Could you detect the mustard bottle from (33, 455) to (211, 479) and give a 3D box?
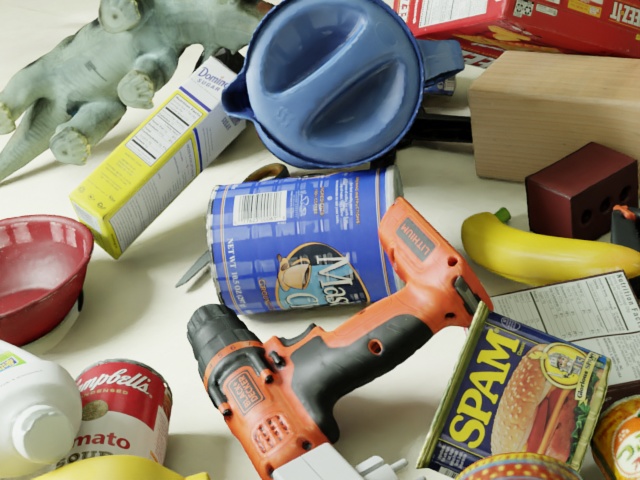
[{"bbox_3d":[-0.131,0.166,0.586,0.191,0.096,0.058,-14,31,-5],"label":"mustard bottle"}]

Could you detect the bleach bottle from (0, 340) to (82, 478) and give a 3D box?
[{"bbox_3d":[-0.222,0.107,0.673,0.102,0.068,0.251,-31,19,-29],"label":"bleach bottle"}]

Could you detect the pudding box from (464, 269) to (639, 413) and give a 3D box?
[{"bbox_3d":[0.157,0.072,0.687,0.113,0.039,0.090,-10,47,-2],"label":"pudding box"}]

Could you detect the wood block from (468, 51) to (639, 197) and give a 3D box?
[{"bbox_3d":[0.242,-0.100,0.915,0.206,0.091,0.090,10,36,32],"label":"wood block"}]

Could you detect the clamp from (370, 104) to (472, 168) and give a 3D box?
[{"bbox_3d":[0.085,-0.109,1.030,0.120,0.039,0.171,-15,31,-9],"label":"clamp"}]

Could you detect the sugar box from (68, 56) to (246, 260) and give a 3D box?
[{"bbox_3d":[-0.137,-0.071,0.929,0.048,0.093,0.176,36,71,10],"label":"sugar box"}]

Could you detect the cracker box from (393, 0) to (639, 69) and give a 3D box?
[{"bbox_3d":[0.186,-0.208,1.011,0.164,0.072,0.214,10,0,-24],"label":"cracker box"}]

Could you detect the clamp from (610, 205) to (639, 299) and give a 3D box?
[{"bbox_3d":[0.261,0.033,0.740,0.164,0.036,0.210,-22,32,-19],"label":"clamp"}]

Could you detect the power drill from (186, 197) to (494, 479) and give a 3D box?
[{"bbox_3d":[0.006,0.057,0.707,0.187,0.057,0.185,-40,40,0],"label":"power drill"}]

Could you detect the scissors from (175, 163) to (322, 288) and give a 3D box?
[{"bbox_3d":[-0.051,-0.015,0.941,0.096,0.016,0.201,-1,32,16],"label":"scissors"}]

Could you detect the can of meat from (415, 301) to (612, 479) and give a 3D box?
[{"bbox_3d":[0.112,0.099,0.613,0.084,0.057,0.102,22,70,10],"label":"can of meat"}]

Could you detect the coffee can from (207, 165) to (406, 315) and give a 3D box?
[{"bbox_3d":[-0.005,0.001,0.814,0.140,0.103,0.102,-6,31,9],"label":"coffee can"}]

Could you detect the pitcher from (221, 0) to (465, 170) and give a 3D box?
[{"bbox_3d":[0.012,-0.120,0.885,0.149,0.145,0.243,31,-2,-4],"label":"pitcher"}]

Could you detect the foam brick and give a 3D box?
[{"bbox_3d":[0.210,-0.035,0.854,0.078,0.053,0.051,-28,35,-24],"label":"foam brick"}]

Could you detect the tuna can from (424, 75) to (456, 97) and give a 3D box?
[{"bbox_3d":[0.097,-0.169,1.100,0.086,0.034,0.086,5,10,-1],"label":"tuna can"}]

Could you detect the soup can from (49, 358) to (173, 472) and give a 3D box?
[{"bbox_3d":[-0.132,0.132,0.672,0.068,0.068,0.102,-8,32,5],"label":"soup can"}]

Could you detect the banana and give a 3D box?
[{"bbox_3d":[0.155,0.004,0.793,0.069,0.037,0.198,-30,21,-11],"label":"banana"}]

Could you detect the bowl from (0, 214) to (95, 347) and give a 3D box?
[{"bbox_3d":[-0.257,0.042,0.872,0.162,0.055,0.162,-8,31,5],"label":"bowl"}]
